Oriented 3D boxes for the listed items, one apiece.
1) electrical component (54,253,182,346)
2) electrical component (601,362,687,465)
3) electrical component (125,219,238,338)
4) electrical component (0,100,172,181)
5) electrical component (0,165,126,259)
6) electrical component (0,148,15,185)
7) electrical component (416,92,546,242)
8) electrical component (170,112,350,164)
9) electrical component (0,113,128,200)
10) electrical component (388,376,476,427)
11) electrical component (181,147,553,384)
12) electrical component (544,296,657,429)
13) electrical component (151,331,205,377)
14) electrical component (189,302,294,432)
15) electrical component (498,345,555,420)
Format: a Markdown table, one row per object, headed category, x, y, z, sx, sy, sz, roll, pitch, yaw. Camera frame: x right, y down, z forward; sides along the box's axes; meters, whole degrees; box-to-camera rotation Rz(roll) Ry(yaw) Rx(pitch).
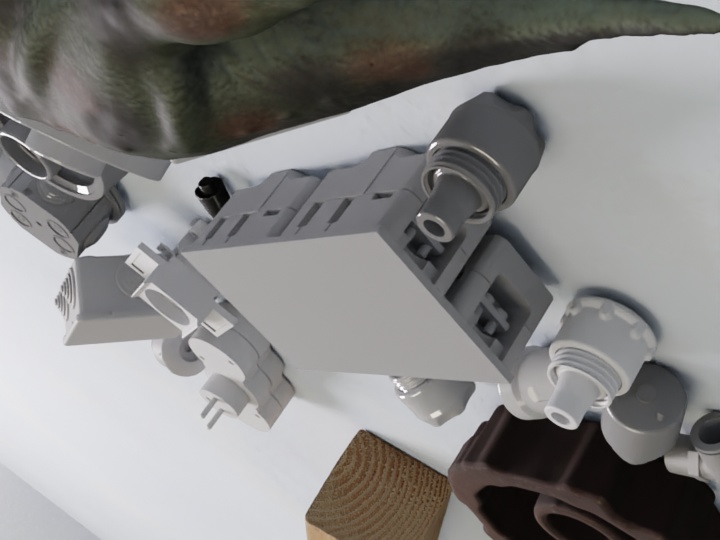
| category | x | y | z | sx | sy | sz | roll | pitch | yaw |
| --- | --- | --- | --- | --- | --- | --- | --- | --- | --- |
| electrical component | -0.172 | 0.021 | 0.794 | 0.100 | 0.048 | 0.100 | -3 | 166 | -23 |
| electrical component | 0.146 | 0.080 | 0.558 | 0.040 | 0.040 | 0.078 | 24 | 153 | 23 |
| electrical component | -0.112 | 0.004 | 0.720 | 0.081 | 0.063 | 0.042 | 40 | 154 | -10 |
| electrical component | -0.140 | -0.082 | 0.552 | 0.108 | 0.060 | 0.108 | 26 | -176 | -2 |
| electrical component | -0.211 | -0.050 | 0.761 | 0.080 | 0.051 | 0.080 | 28 | 154 | 15 |
| electrical component | -0.284 | -0.086 | 0.804 | 0.044 | 0.044 | 0.065 | 17 | 154 | 34 |
| electrical component | 0.046 | -0.039 | 0.446 | 0.043 | 0.062 | 0.043 | 28 | 154 | 15 |
| electrical component | -0.055 | -0.098 | 0.467 | 0.047 | 0.083 | 0.075 | 89 | 161 | -60 |
| electrical component | -0.183 | -0.089 | 0.648 | 0.108 | 0.060 | 0.108 | 28 | 154 | 15 |
| electrical component | 0.038 | 0.062 | 0.659 | 0.062 | 0.043 | 0.043 | 46 | 153 | -19 |
| electrical component | 0.000 | 0.000 | 0.575 | 0.105 | 0.060 | 0.186 | 48 | 152 | -25 |
| electrical component | 0.110 | 0.047 | 0.518 | 0.048 | 0.062 | 0.048 | 28 | 154 | 15 |
| electrical component | -0.154 | 0.061 | 0.896 | 0.048 | 0.048 | 0.062 | 50 | 158 | -28 |
| electrical component | -0.101 | 0.092 | 0.848 | 0.052 | 0.073 | 0.138 | 24 | 153 | 24 |
| electrical component | 0.103 | 0.059 | 0.576 | 0.040 | 0.040 | 0.046 | 45 | 148 | -19 |
